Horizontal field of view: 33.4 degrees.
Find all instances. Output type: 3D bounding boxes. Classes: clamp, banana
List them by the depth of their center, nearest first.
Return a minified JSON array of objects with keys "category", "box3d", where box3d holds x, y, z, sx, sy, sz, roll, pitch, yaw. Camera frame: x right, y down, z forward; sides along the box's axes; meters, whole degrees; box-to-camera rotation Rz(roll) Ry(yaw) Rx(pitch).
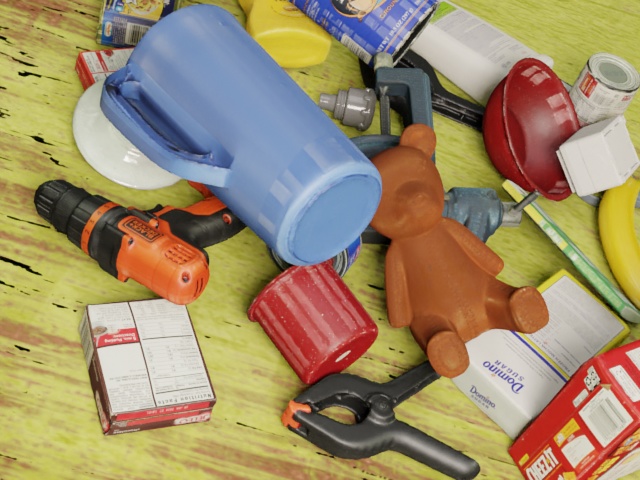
[{"category":"clamp","box3d":[0.055,0.158,0.909,0.171,0.039,0.120,-5,46,-22]},{"category":"banana","box3d":[0.336,-0.002,1.151,0.069,0.037,0.197,7,55,1]},{"category":"clamp","box3d":[0.108,-0.158,1.216,0.210,0.036,0.164,45,48,14]}]

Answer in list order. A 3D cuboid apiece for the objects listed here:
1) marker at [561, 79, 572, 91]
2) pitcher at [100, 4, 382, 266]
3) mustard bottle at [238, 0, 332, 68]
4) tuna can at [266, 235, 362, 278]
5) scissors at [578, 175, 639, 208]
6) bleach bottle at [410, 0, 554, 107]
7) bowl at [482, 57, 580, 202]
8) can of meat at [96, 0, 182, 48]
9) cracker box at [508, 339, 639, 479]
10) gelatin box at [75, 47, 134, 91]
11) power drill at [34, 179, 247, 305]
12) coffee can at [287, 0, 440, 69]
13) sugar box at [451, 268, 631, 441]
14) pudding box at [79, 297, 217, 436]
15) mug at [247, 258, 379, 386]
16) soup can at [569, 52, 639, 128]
[{"category":"marker","box3d":[0.312,-0.183,1.329,0.121,0.020,0.020,34,46,10]},{"category":"pitcher","box3d":[-0.067,-0.087,0.922,0.149,0.145,0.243,-42,58,-3]},{"category":"mustard bottle","box3d":[-0.050,-0.285,1.255,0.096,0.058,0.191,1,49,-18]},{"category":"tuna can","box3d":[-0.007,0.001,0.991,0.086,0.086,0.033,30,40,7]},{"category":"scissors","box3d":[0.371,-0.033,1.219,0.202,0.016,0.096,42,50,18]},{"category":"bleach bottle","box3d":[0.155,-0.253,1.303,0.251,0.068,0.102,40,47,19]},{"category":"bowl","box3d":[0.227,-0.117,1.181,0.161,0.055,0.162,15,70,-45]},{"category":"can of meat","box3d":[-0.196,-0.249,1.168,0.084,0.057,0.102,10,46,-10]},{"category":"cracker box","box3d":[0.290,0.139,0.929,0.213,0.164,0.072,-14,58,-31]},{"category":"gelatin box","box3d":[-0.201,-0.164,1.107,0.089,0.030,0.073,-11,56,-28]},{"category":"power drill","box3d":[-0.139,-0.028,0.973,0.185,0.057,0.187,31,40,20]},{"category":"coffee can","box3d":[0.046,-0.263,1.173,0.140,0.103,0.102,39,47,2]},{"category":"sugar box","box3d":[0.208,0.105,1.011,0.175,0.048,0.093,-31,65,-35]},{"category":"pudding box","box3d":[-0.144,0.102,0.883,0.089,0.039,0.113,-4,53,-25]},{"category":"mug","box3d":[0.003,0.072,0.940,0.081,0.093,0.117,52,25,19]},{"category":"soup can","box3d":[0.323,-0.160,1.255,0.068,0.102,0.068,10,47,-12]}]
